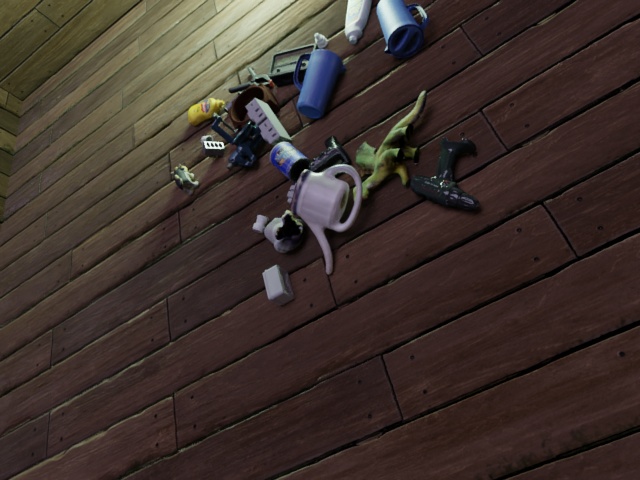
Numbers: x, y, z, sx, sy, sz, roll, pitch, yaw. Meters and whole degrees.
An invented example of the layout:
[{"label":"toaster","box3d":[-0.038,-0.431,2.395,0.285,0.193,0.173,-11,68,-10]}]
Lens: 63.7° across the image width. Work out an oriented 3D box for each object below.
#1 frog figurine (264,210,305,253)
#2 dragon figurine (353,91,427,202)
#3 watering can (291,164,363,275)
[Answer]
[{"label":"frog figurine","box3d":[-0.125,-0.020,1.771,0.157,0.122,0.139,144,131,-62]},{"label":"dragon figurine","box3d":[0.207,-0.299,1.688,0.243,0.120,0.416,3,66,44]},{"label":"watering can","box3d":[0.005,-0.082,1.638,0.225,0.104,0.346,21,95,19]}]
